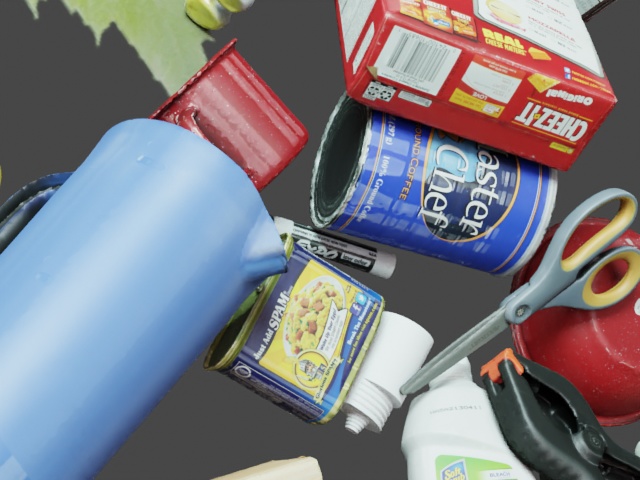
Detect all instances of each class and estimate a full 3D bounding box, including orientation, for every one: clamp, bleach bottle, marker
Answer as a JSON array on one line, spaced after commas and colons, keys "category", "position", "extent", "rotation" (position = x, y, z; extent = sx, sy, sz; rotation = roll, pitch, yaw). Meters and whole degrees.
[{"category": "clamp", "position": [0.168, 0.148, 0.693], "extent": [0.171, 0.039, 0.120], "rotation": [41, 31, 1]}, {"category": "bleach bottle", "position": [0.112, 0.190, 0.684], "extent": [0.102, 0.068, 0.251], "rotation": [-2, 56, -8]}, {"category": "marker", "position": [-0.005, 0.001, 0.741], "extent": [0.121, 0.020, 0.020], "rotation": [18, 72, -16]}]

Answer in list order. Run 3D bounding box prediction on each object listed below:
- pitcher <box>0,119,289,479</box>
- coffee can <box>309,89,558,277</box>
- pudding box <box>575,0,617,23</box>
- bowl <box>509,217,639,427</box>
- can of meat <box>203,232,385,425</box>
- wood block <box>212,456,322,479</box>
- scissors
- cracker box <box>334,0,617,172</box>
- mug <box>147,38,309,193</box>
[{"category": "pitcher", "position": [-0.145, 0.051, 0.594], "extent": [0.145, 0.149, 0.242], "rotation": [46, 52, -12]}, {"category": "coffee can", "position": [0.076, -0.040, 0.734], "extent": [0.140, 0.103, 0.103], "rotation": [15, 73, -17]}, {"category": "pudding box", "position": [0.200, -0.233, 0.832], "extent": [0.039, 0.090, 0.113], "rotation": [-29, 89, -22]}, {"category": "bowl", "position": [0.224, 0.056, 0.793], "extent": [0.162, 0.055, 0.162], "rotation": [5, 76, -19]}, {"category": "can of meat", "position": [-0.015, 0.060, 0.704], "extent": [0.084, 0.058, 0.102], "rotation": [32, 69, -13]}, {"category": "wood block", "position": [-0.098, 0.198, 0.622], "extent": [0.205, 0.091, 0.090], "rotation": [-12, 81, -22]}, {"category": "scissors", "position": [0.148, 0.051, 0.727], "extent": [0.202, 0.016, 0.096], "rotation": [-48, 125, 2]}, {"category": "cracker box", "position": [0.094, -0.155, 0.733], "extent": [0.164, 0.072, 0.213], "rotation": [16, 38, -17]}, {"category": "mug", "position": [-0.062, -0.067, 0.688], "extent": [0.093, 0.117, 0.081], "rotation": [-41, 100, 12]}]
